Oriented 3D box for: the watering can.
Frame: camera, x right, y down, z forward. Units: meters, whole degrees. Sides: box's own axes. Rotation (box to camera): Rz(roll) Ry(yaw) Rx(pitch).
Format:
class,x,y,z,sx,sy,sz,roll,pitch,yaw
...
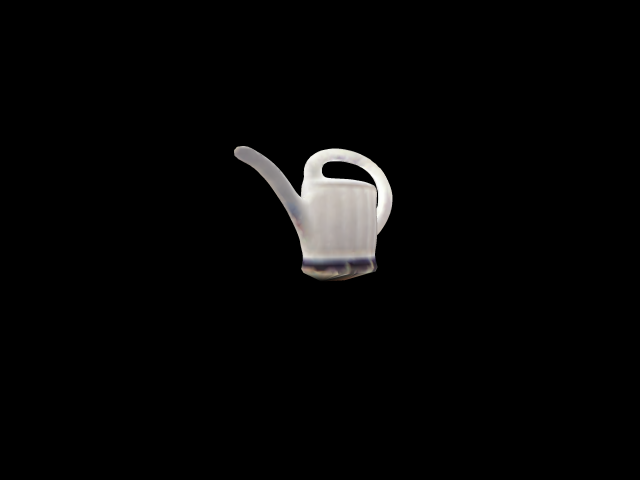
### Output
class,x,y,z,sx,sy,sz,roll,pitch,yaw
watering can,0.003,-0.043,0.850,0.348,0.225,0.104,0,-1,-43
